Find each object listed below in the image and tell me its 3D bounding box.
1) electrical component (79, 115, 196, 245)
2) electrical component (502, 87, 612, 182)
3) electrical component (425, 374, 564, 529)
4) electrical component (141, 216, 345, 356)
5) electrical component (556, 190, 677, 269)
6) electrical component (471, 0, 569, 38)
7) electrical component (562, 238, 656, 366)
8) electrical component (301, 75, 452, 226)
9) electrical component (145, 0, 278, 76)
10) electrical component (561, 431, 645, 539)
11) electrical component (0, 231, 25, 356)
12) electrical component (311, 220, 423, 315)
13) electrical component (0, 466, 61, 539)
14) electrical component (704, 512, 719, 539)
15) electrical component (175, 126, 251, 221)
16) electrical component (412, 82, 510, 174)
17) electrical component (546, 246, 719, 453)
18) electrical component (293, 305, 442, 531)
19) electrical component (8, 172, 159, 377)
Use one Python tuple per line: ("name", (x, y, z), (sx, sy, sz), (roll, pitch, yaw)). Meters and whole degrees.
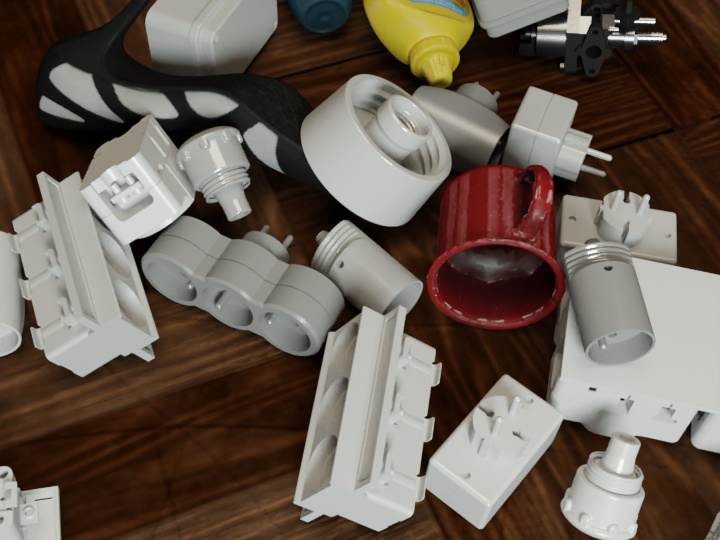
("electrical component", (-0.151, -0.060, 0.745), (0.050, 0.055, 0.089), (-31, 24, 10))
("electrical component", (0.152, -0.090, 0.816), (0.077, 0.065, 0.047), (21, 55, 10))
("electrical component", (0.086, 0.103, 0.665), (0.047, 0.075, 0.083), (35, 59, 19))
("electrical component", (-0.073, -0.002, 0.743), (0.138, 0.052, 0.073), (23, 56, 12))
("electrical component", (0.186, -0.031, 0.769), (0.083, 0.075, 0.047), (10, 54, 2))
("electrical component", (0.127, -0.255, 0.911), (0.078, 0.057, 0.113), (-19, 38, 10))
("electrical component", (0.155, 0.015, 0.678), (0.043, 0.043, 0.081), (-2, 55, -6))
("electrical component", (0.018, -0.093, 0.779), (0.108, 0.060, 0.108), (28, 39, -26))
("electrical component", (-0.116, -0.200, 0.867), (0.057, 0.078, 0.113), (20, 55, 13))
("electrical component", (0.153, 0.130, 0.655), (0.048, 0.062, 0.048), (14, 16, -4))
("electrical component", (-0.268, 0.018, 0.719), (0.079, 0.043, 0.077), (-7, 55, -9))
("electrical component", (0.000, 0.000, 0.753), (0.043, 0.043, 0.081), (-37, 65, -26))
("electrical component", (-0.216, 0.145, 0.619), (0.081, 0.063, 0.042), (-7, 57, -10))
("electrical component", (0.244, 0.190, 0.633), (0.100, 0.048, 0.099), (29, 57, 15))
("electrical component", (-0.096, -0.065, 0.744), (0.048, 0.048, 0.062), (-23, 83, -20))
("electrical component", (0.083, -0.119, 0.844), (0.077, 0.044, 0.079), (28, 58, 14))
("electrical component", (0.225, 0.061, 0.715), (0.186, 0.060, 0.105), (12, 54, 4))
("electrical component", (0.007, 0.094, 0.669), (0.063, 0.079, 0.121), (27, 51, -21))
("electrical component", (-0.187, 0.004, 0.718), (0.063, 0.079, 0.121), (-31, 58, 10))
